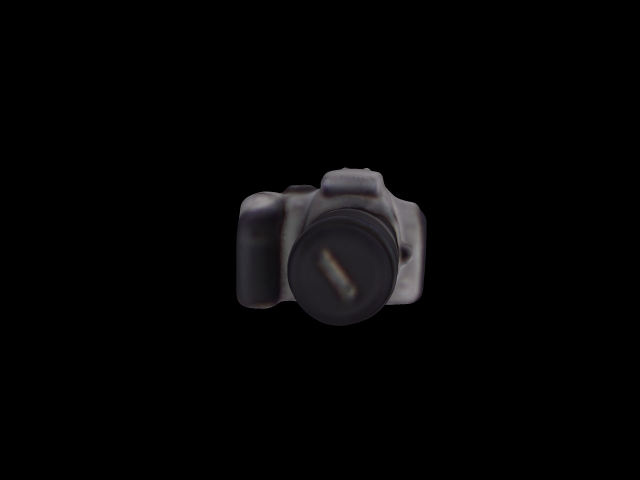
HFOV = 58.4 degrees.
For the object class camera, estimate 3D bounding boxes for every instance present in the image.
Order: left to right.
[{"bbox_3d":[0.004,0.001,0.400,0.143,0.101,0.137,1,9,8],"label":"camera"}]
